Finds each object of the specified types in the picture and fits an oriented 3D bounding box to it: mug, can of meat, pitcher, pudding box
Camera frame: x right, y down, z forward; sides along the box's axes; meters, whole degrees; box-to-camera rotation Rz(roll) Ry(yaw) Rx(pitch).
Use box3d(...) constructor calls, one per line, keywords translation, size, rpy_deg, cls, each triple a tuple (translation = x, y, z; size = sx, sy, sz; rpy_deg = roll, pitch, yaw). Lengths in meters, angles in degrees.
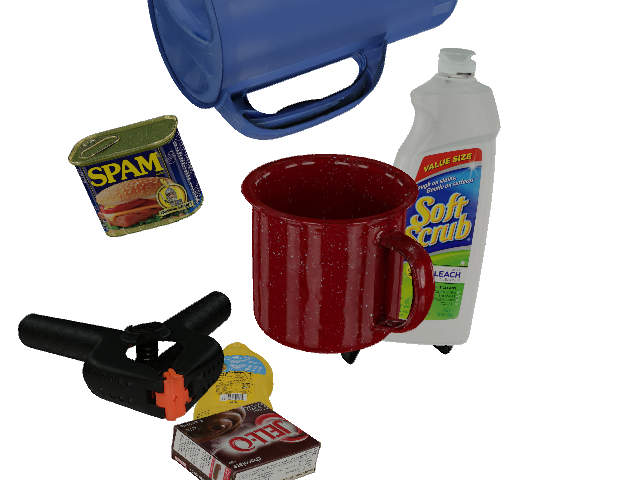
box3d(translation=(0.013, 0.011, 0.569), size=(0.117, 0.081, 0.093), rpy_deg=(22, 33, 37), cls="mug")
box3d(translation=(-0.166, -0.057, 0.977), size=(0.102, 0.084, 0.057), rpy_deg=(-13, 30, 9), cls="can of meat")
box3d(translation=(-0.005, -0.191, 0.868), size=(0.242, 0.149, 0.145), rpy_deg=(-20, 37, -25), cls="pitcher")
box3d(translation=(-0.070, 0.197, 1.004), size=(0.113, 0.039, 0.090), rpy_deg=(-11, 28, -44), cls="pudding box")

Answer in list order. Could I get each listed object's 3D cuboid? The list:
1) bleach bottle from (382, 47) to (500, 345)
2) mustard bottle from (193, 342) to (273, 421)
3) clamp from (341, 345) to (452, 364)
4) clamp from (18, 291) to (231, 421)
box3d(translation=(0.094, -0.037, 0.909), size=(0.102, 0.251, 0.068), rpy_deg=(4, 20, 0), cls="bleach bottle")
box3d(translation=(-0.108, 0.185, 1.350), size=(0.096, 0.058, 0.191), rpy_deg=(-2, 26, -2), cls="mustard bottle")
box3d(translation=(0.083, 0.068, 1.187), size=(0.120, 0.171, 0.039), rpy_deg=(5, -43, -3), cls="clamp")
box3d(translation=(-0.115, 0.076, 0.758), size=(0.164, 0.036, 0.210), rpy_deg=(-9, 14, -24), cls="clamp")
